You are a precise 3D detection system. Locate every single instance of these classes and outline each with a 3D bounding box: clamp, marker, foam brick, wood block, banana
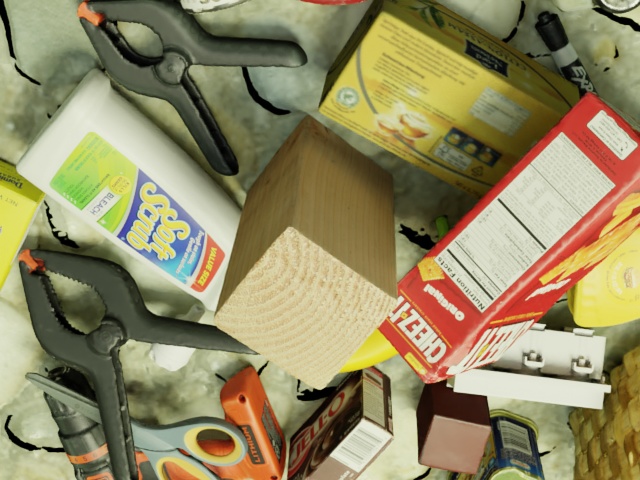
[{"bbox_3d":[-0.161,0.076,0.881,0.164,0.036,0.210,-40,85,1],"label":"clamp"},{"bbox_3d":[0.195,-0.120,0.807,0.020,0.020,0.121,-28,112,15],"label":"marker"},{"bbox_3d":[0.114,0.154,0.916,0.051,0.078,0.053,13,116,-2],"label":"foam brick"},{"bbox_3d":[-0.006,0.001,0.774,0.090,0.206,0.090,34,113,-13],"label":"wood block"},{"bbox_3d":[0.057,0.063,0.899,0.198,0.037,0.069,-43,89,19],"label":"banana"},{"bbox_3d":[-0.107,-0.124,0.811,0.171,0.039,0.120,24,110,-2],"label":"clamp"}]

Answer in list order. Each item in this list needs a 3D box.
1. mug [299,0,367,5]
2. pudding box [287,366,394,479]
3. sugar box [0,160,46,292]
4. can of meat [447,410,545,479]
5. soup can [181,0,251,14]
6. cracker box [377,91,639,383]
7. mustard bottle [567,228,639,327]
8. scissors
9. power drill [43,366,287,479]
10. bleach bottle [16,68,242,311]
[{"bbox_3d":[0.016,-0.216,0.739,0.117,0.093,0.081,-17,127,-29],"label":"mug"},{"bbox_3d":[0.016,0.172,0.923,0.039,0.090,0.114,36,112,-16],"label":"pudding box"},{"bbox_3d":[-0.302,0.011,0.884,0.093,0.048,0.176,26,114,-10],"label":"sugar box"},{"bbox_3d":[0.155,0.216,0.941,0.057,0.084,0.102,22,115,-7],"label":"can of meat"},{"bbox_3d":[-0.079,-0.218,0.746,0.068,0.068,0.102,-12,116,8],"label":"soup can"},{"bbox_3d":[0.154,0.004,0.755,0.214,0.164,0.072,-47,70,18],"label":"cracker box"},{"bbox_3d":[0.296,0.018,0.849,0.191,0.058,0.096,-3,109,4],"label":"mustard bottle"},{"bbox_3d":[-0.145,0.152,0.905,0.201,0.016,0.096,44,106,-10],"label":"scissors"},{"bbox_3d":[-0.136,0.174,0.952,0.188,0.057,0.184,-16,114,12],"label":"power drill"},{"bbox_3d":[-0.110,-0.019,0.849,0.250,0.068,0.103,38,119,-17],"label":"bleach bottle"}]
